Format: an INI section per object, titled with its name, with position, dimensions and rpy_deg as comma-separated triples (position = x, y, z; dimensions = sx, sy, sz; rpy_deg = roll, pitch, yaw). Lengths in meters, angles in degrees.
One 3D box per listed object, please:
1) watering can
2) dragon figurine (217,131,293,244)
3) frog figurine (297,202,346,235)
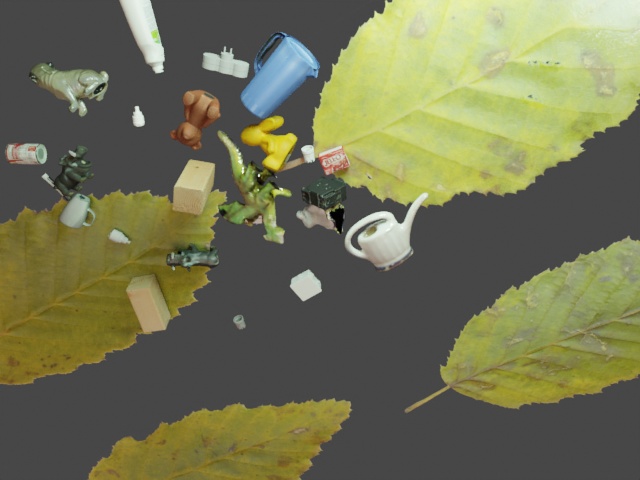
[watering can]
position = 0.261, -0.016, 1.823
dimensions = 0.345, 0.221, 0.106
rpy_deg = -27, 27, 15
[dragon figurine]
position = -0.253, -0.150, 1.738
dimensions = 0.240, 0.410, 0.124
rpy_deg = -45, 3, 18
[frog figurine]
position = 0.005, -0.091, 1.801
dimensions = 0.160, 0.124, 0.135
rpy_deg = 8, -21, 42
